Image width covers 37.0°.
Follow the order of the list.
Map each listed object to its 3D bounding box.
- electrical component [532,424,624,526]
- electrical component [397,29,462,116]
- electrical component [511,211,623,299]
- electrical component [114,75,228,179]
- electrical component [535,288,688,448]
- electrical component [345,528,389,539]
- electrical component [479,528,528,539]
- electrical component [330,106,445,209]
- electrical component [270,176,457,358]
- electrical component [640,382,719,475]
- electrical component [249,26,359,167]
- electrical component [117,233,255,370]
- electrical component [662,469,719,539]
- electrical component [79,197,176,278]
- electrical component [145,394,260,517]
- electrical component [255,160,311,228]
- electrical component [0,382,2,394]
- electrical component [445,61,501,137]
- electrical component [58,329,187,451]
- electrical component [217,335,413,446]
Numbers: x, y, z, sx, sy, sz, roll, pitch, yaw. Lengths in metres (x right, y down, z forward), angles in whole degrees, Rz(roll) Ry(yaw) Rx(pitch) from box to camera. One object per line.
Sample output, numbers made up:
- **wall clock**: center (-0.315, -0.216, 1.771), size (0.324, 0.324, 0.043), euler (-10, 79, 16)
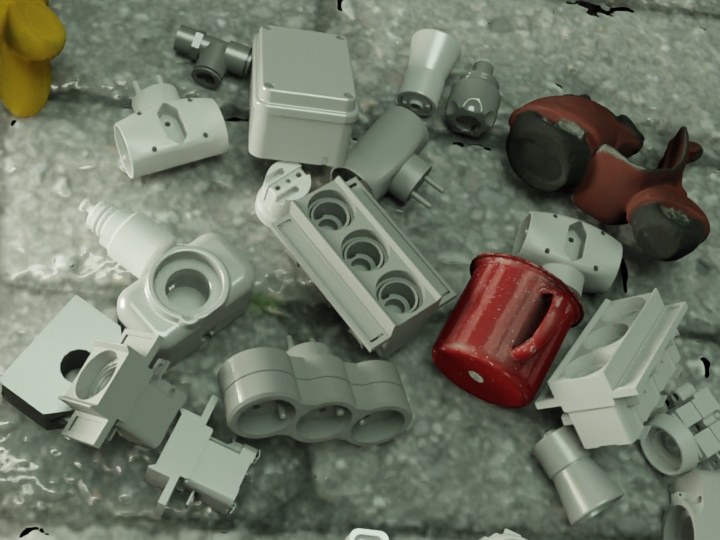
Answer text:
- **electrical component**: center (0.154, 0.146, 0.778), size (0.044, 0.044, 0.065), euler (-23, 67, -21)
- **electrical component**: center (0.055, -0.162, 0.899), size (0.044, 0.044, 0.065), euler (21, 67, -3)
- **electrical component**: center (0.159, 0.002, 0.844), size (0.077, 0.043, 0.079), euler (20, 63, -3)
- **electrical component**: center (-0.152, -0.116, 0.829), size (0.077, 0.043, 0.079), euler (-19, 70, -20)
- **electrical component**: center (0.190, 0.072, 0.786), size (0.121, 0.079, 0.063), euler (-42, 110, -48)
- **electrical component**: center (-0.002, 0.214, 0.701), size (0.058, 0.057, 0.078), euler (9, 64, -9)
- **electrical component**: center (0.096, 0.206, 0.728), size (0.048, 0.055, 0.066), euler (25, 63, 0)
- **electrical component**: center (0.030, -0.079, 0.853), size (0.079, 0.043, 0.077), euler (37, 63, 6)
- **electrical component**: center (0.000, 0.000, 0.792), size (0.079, 0.063, 0.121), euler (-31, 69, -24)
- **electrical component**: center (0.244, 0.123, 0.806), size (0.055, 0.048, 0.066), euler (-23, 72, -29)
- **electrical component**: center (-0.045, -0.136, 0.830), size (0.078, 0.057, 0.113), euler (6, 37, -10)
- **electrical component**: center (-0.123, 0.020, 0.762), size (0.095, 0.059, 0.053), euler (-38, 78, -25)
- **electrical component**: center (0.255, 0.193, 0.772), size (0.056, 0.050, 0.089), euler (6, 64, -10)
- **electrical component**: center (-0.171, -0.026, 0.784), size (0.078, 0.040, 0.040), euler (36, 63, 5)
- **electrical component**: center (-0.106, 0.131, 0.725), size (0.064, 0.042, 0.081), euler (26, 63, -1)
- **electrical component**: center (-0.058, -0.057, 0.821), size (0.040, 0.046, 0.040), euler (5, 65, -10)
- **electrical component**: center (-0.277, 0.081, 0.700), size (0.077, 0.043, 0.079), euler (-44, 36, 8)
- **electrical component**: center (0.097, -0.146, 0.899), size (0.043, 0.043, 0.062), euler (19, 62, -3)
- **electrical component**: center (-0.152, 0.082, 0.699), size (0.064, 0.042, 0.081), euler (44, 64, -35)
- **electrical component**: center (-0.034, 0.075, 0.746), size (0.138, 0.052, 0.073), euler (9, 43, -31)
